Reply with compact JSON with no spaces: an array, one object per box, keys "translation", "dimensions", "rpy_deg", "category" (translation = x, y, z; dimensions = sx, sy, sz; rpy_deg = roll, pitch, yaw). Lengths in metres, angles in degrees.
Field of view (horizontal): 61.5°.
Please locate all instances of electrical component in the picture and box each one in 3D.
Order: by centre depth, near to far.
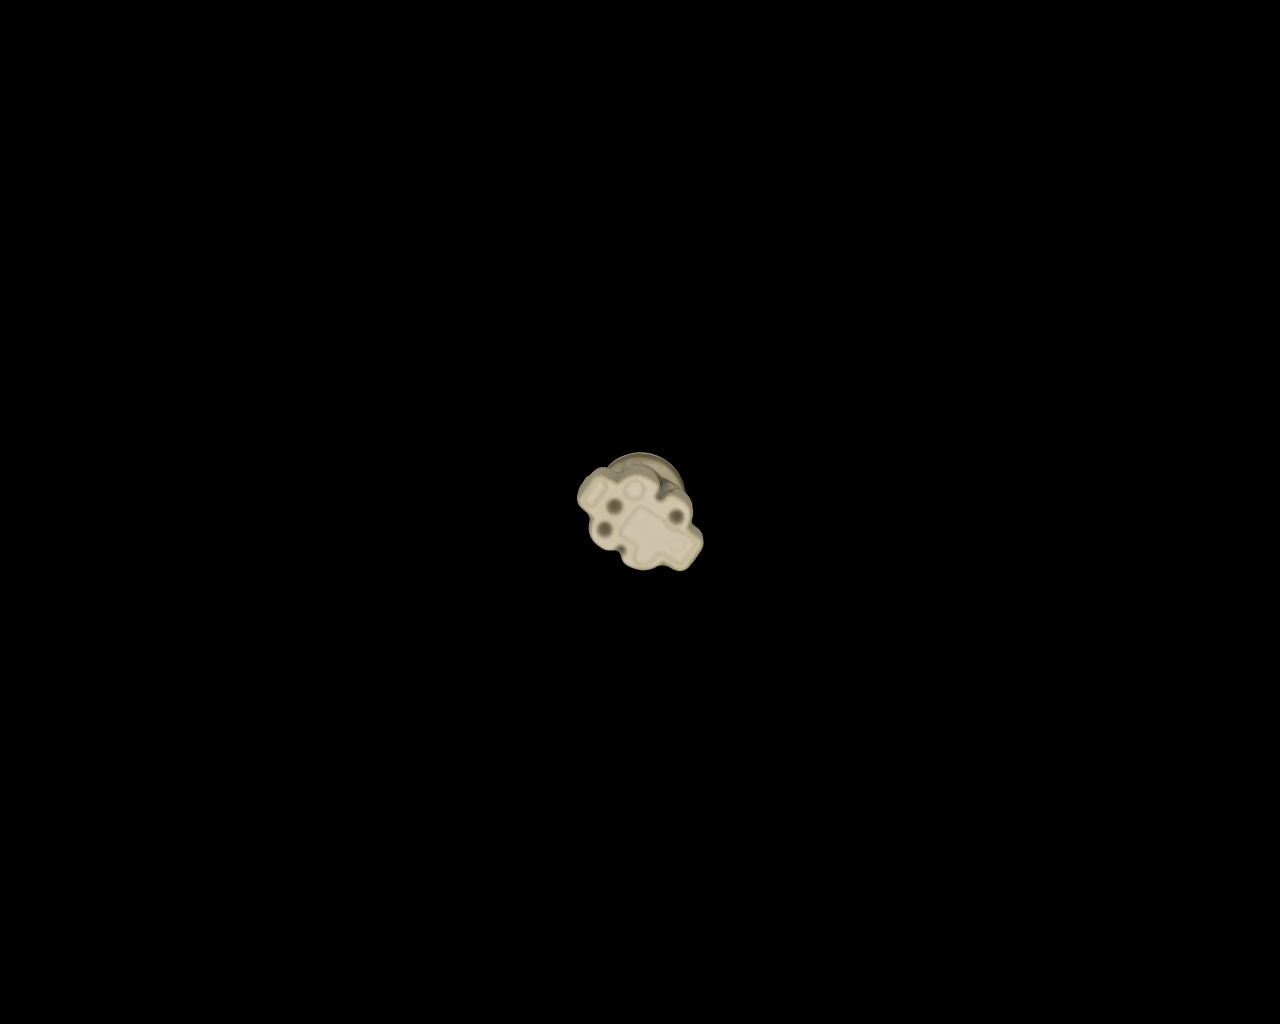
[{"translation":[0.001,-0.003,0.650],"dimensions":[0.078,0.058,0.057],"rpy_deg":[33,16,-11],"category":"electrical component"}]
